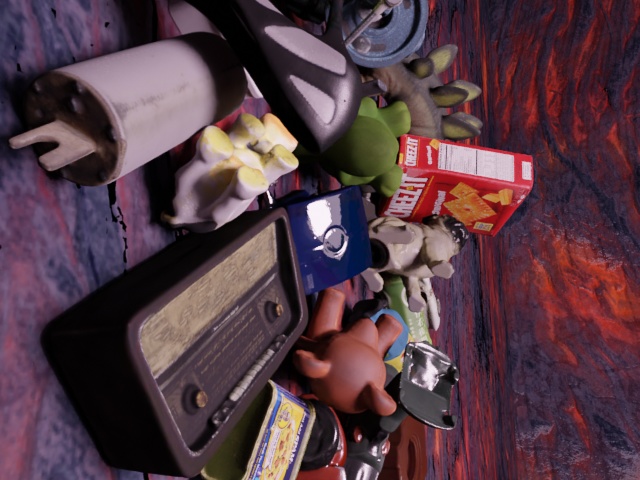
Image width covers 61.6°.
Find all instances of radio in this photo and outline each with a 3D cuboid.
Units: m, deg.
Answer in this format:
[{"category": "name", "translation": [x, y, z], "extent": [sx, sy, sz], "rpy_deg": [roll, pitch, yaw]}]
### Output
[{"category": "radio", "translation": [-0.090, 0.069, 0.439], "extent": [0.229, 0.073, 0.131], "rpy_deg": [-44, 126, -58]}]

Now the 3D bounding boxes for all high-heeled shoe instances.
[{"category": "high-heeled shoe", "translation": [-0.082, -0.158, 0.398], "extent": [0.086, 0.249, 0.145], "rpy_deg": [141, -38, -72]}]

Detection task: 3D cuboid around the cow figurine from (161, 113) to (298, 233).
[{"category": "cow figurine", "translation": [-0.076, -0.061, 0.490], "extent": [0.068, 0.098, 0.167], "rpy_deg": [46, 26, -5]}]

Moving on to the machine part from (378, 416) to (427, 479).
[{"category": "machine part", "translation": [0.130, 0.353, 0.866], "extent": [0.179, 0.056, 0.179], "rpy_deg": [-6, 90, -66]}]

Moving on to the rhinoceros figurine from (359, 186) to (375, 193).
[{"category": "rhinoceros figurine", "translation": [0.050, -0.149, 0.791], "extent": [0.112, 0.073, 0.190], "rpy_deg": [-78, 149, -54]}]

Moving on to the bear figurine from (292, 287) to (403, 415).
[{"category": "bear figurine", "translation": [0.031, 0.115, 0.579], "extent": [0.195, 0.120, 0.132], "rpy_deg": [100, 15, -74]}]

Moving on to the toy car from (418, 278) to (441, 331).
[{"category": "toy car", "translation": [0.169, 0.086, 0.978], "extent": [0.056, 0.074, 0.201], "rpy_deg": [-64, 141, -48]}]

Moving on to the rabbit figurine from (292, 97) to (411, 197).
[{"category": "rabbit figurine", "translation": [0.039, -0.123, 0.638], "extent": [0.170, 0.159, 0.121], "rpy_deg": [-97, -156, -79]}]

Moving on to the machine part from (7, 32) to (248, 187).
[{"category": "machine part", "translation": [-0.125, -0.105, 0.400], "extent": [0.243, 0.079, 0.079], "rpy_deg": [-54, 133, -54]}]

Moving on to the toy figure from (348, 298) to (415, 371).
[{"category": "toy figure", "translation": [0.100, 0.154, 0.815], "extent": [0.082, 0.089, 0.180], "rpy_deg": [-44, 127, -6]}]

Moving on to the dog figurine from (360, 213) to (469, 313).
[{"category": "dog figurine", "translation": [0.139, -0.003, 0.839], "extent": [0.172, 0.121, 0.190], "rpy_deg": [41, 34, -3]}]

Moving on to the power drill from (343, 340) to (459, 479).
[{"category": "power drill", "translation": [0.084, 0.233, 0.662], "extent": [0.232, 0.086, 0.207], "rpy_deg": [-68, -177, -47]}]

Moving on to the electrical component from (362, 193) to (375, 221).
[{"category": "electrical component", "translation": [0.067, -0.042, 0.853], "extent": [0.063, 0.021, 0.094], "rpy_deg": [26, 62, -60]}]

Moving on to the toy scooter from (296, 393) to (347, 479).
[{"category": "toy scooter", "translation": [-0.004, 0.265, 0.579], "extent": [0.135, 0.075, 0.184], "rpy_deg": [80, 3, -64]}]

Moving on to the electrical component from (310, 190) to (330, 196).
[{"category": "electrical component", "translation": [0.023, -0.024, 0.729], "extent": [0.078, 0.045, 0.102], "rpy_deg": [-45, 125, -60]}]

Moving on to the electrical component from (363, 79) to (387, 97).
[{"category": "electrical component", "translation": [0.020, -0.198, 0.672], "extent": [0.075, 0.119, 0.047], "rpy_deg": [0, 83, -62]}]

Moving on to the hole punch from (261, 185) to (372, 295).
[{"category": "hole punch", "translation": [-0.001, -0.002, 0.630], "extent": [0.116, 0.092, 0.142], "rpy_deg": [-35, 120, -57]}]

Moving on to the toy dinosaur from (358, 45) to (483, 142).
[{"category": "toy dinosaur", "translation": [0.159, -0.195, 0.874], "extent": [0.470, 0.199, 0.105], "rpy_deg": [49, 46, -48]}]

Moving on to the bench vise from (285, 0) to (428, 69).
[{"category": "bench vise", "translation": [0.034, -0.273, 0.598], "extent": [0.223, 0.129, 0.241], "rpy_deg": [33, 12, -16]}]
